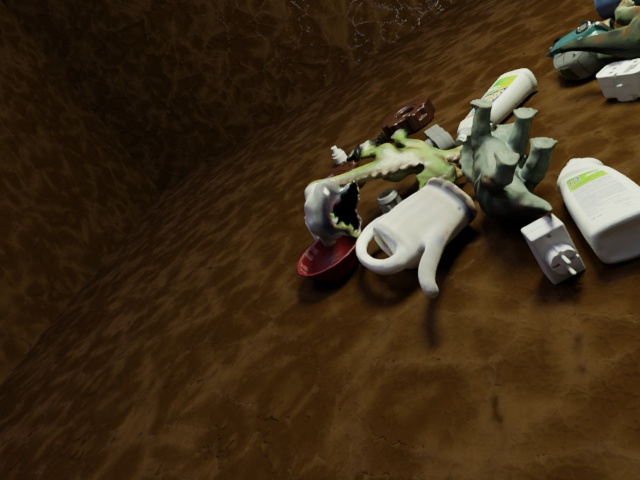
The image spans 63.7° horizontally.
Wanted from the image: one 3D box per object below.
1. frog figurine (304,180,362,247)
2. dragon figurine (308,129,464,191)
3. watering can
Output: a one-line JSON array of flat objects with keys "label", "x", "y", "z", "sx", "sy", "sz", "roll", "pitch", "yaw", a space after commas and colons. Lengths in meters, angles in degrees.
[{"label": "frog figurine", "x": 0.003, "y": -0.055, "z": 1.086, "sx": 0.124, "sy": 0.136, "sz": 0.159, "roll": -30, "pitch": 15, "yaw": -37}, {"label": "dragon figurine", "x": 0.196, "y": -0.157, "z": 1.131, "sx": 0.413, "sy": 0.120, "sz": 0.245, "roll": -24, "pitch": 23, "yaw": -15}, {"label": "watering can", "x": 0.185, "y": -0.008, "z": 0.912, "sx": 0.225, "sy": 0.103, "sz": 0.350, "roll": -38, "pitch": 20, "yaw": -6}]
